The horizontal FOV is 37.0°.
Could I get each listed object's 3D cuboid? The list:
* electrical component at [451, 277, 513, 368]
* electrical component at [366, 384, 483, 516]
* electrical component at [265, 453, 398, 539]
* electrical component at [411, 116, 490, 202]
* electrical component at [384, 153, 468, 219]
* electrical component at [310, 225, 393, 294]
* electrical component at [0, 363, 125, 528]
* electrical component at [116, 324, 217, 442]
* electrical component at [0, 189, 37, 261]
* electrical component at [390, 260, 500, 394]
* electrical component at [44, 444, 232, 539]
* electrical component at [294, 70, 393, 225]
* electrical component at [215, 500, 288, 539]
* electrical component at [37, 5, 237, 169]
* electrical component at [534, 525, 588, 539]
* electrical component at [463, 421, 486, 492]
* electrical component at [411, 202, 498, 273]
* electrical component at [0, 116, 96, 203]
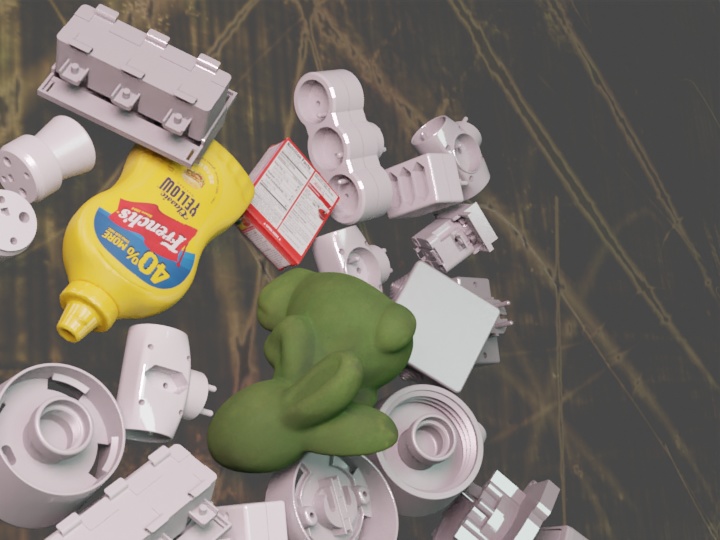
[{"bbox_3d":[0.114,0.047,1.019,0.047,0.076,0.083,4,75,-44],"label":"electrical component"},{"bbox_3d":[0.053,0.149,0.911,0.108,0.060,0.108,8,64,-16],"label":"electrical component"},{"bbox_3d":[-0.023,0.186,0.841,0.099,0.064,0.099,17,64,-39],"label":"electrical component"},{"bbox_3d":[0.098,-0.122,1.077,0.077,0.044,0.079,50,49,-22],"label":"electrical component"},{"bbox_3d":[0.071,-0.080,1.022,0.077,0.066,0.047,-5,82,-45],"label":"electrical component"},{"bbox_3d":[0.000,0.000,0.944,0.079,0.044,0.077,-19,91,-45],"label":"electrical component"},{"bbox_3d":[-0.207,0.114,0.711,0.099,0.064,0.099,21,52,-30],"label":"electrical component"},{"bbox_3d":[-0.138,0.087,0.784,0.079,0.043,0.077,23,63,-39],"label":"electrical component"},{"bbox_3d":[-0.244,-0.026,0.705,0.045,0.055,0.045,15,68,-41],"label":"electrical component"},{"bbox_3d":[0.063,0.054,0.956,0.100,0.048,0.099,32,70,-6],"label":"electrical component"},{"bbox_3d":[-0.153,0.175,0.720,0.079,0.063,0.121,35,42,19],"label":"electrical component"},{"bbox_3d":[-0.004,-0.113,0.969,0.074,0.052,0.138,-17,89,-46],"label":"electrical component"},{"bbox_3d":[-0.095,0.215,0.786,0.076,0.047,0.083,4,75,-42],"label":"electrical component"},{"bbox_3d":[-0.158,-0.136,0.778,0.121,0.063,0.078,26,55,-1],"label":"electrical component"},{"bbox_3d":[0.176,0.276,0.997,0.061,0.096,0.061,39,53,-27],"label":"electrical component"},{"bbox_3d":[0.090,0.167,0.987,0.044,0.044,0.065,54,43,-18],"label":"electrical component"},{"bbox_3d":[0.087,-0.030,1.020,0.064,0.081,0.042,-38,105,-14],"label":"electrical component"},{"bbox_3d":[-0.220,-0.077,0.752,0.055,0.045,0.045,-43,108,-42],"label":"electrical component"}]
